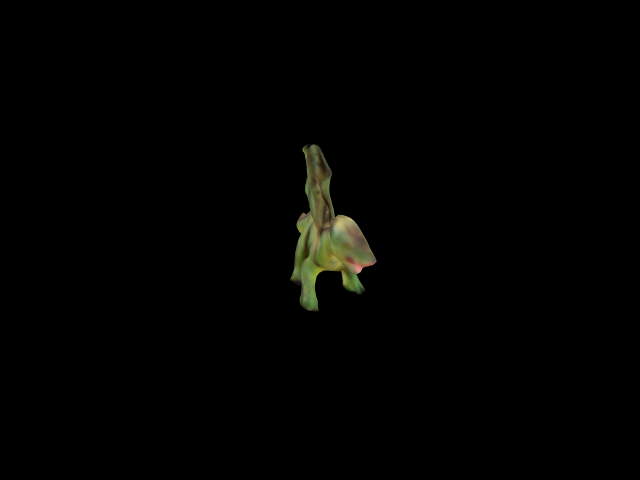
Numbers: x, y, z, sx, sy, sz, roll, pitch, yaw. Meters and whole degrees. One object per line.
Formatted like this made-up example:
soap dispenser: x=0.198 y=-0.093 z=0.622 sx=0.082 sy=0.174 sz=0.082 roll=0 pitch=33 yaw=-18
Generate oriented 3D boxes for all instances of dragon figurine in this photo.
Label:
dragon figurine: x=0.003 y=-0.043 z=0.850 sx=0.122 sy=0.238 sz=0.418 roll=-7 pitch=29 yaw=-13
